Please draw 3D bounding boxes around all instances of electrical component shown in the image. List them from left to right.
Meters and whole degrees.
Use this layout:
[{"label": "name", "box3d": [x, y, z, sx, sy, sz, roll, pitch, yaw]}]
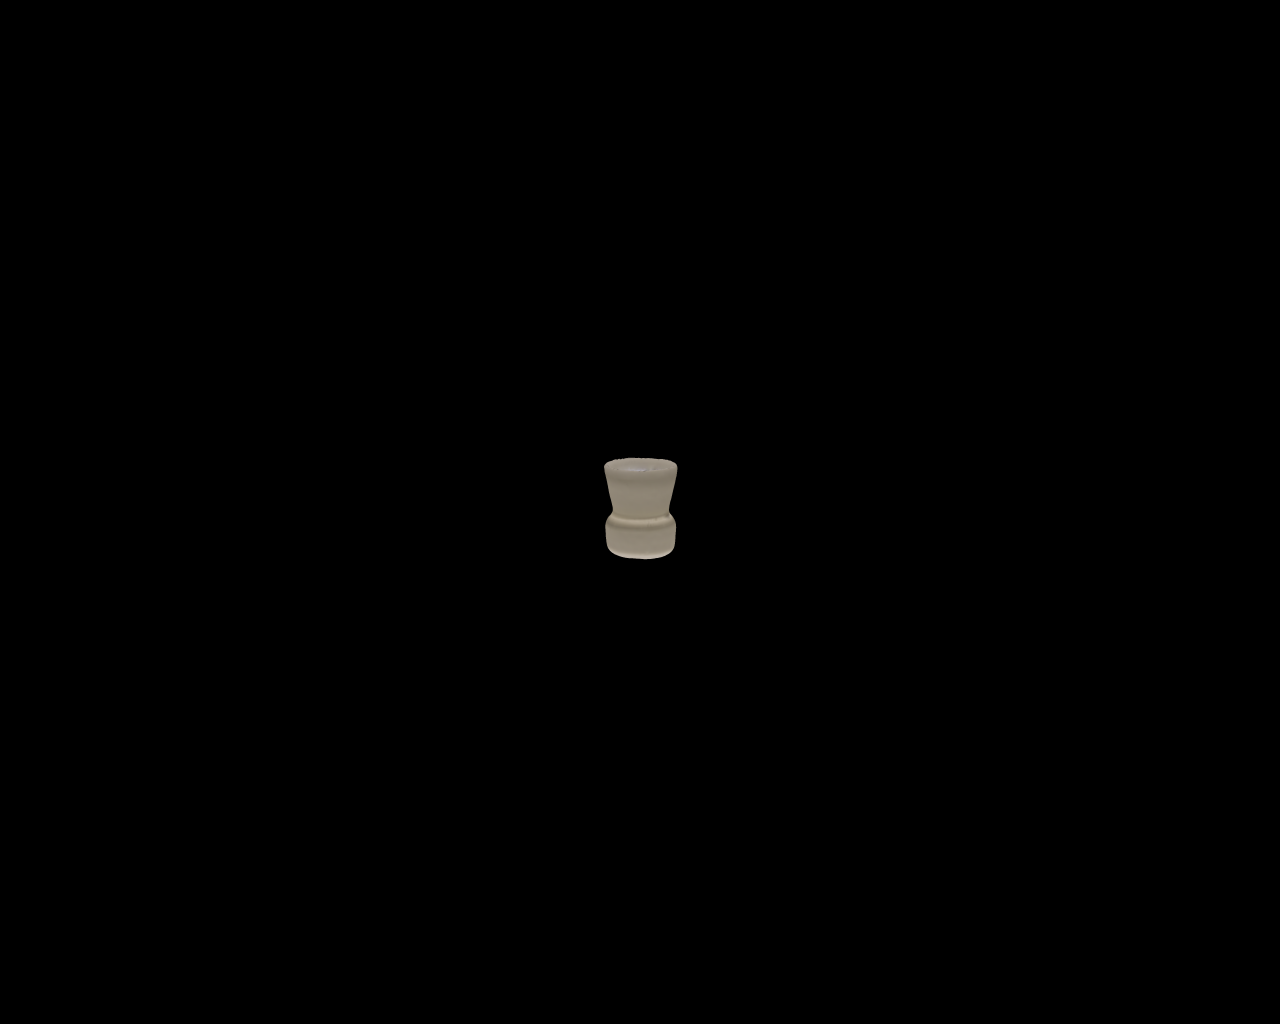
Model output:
[{"label": "electrical component", "box3d": [0.001, -0.003, 0.650, 0.045, 0.055, 0.045, 0, 14, 0]}]
